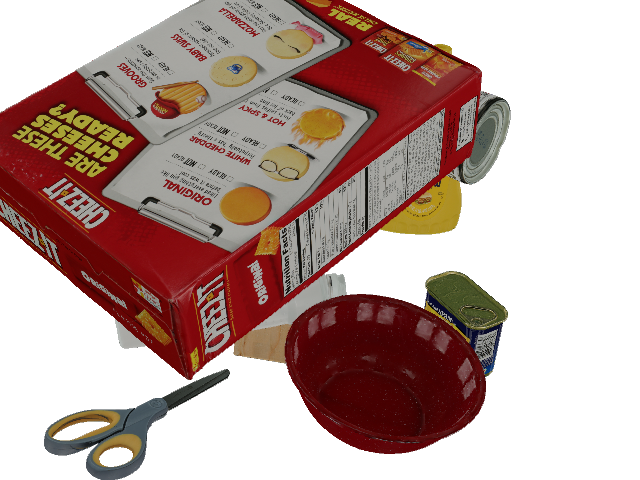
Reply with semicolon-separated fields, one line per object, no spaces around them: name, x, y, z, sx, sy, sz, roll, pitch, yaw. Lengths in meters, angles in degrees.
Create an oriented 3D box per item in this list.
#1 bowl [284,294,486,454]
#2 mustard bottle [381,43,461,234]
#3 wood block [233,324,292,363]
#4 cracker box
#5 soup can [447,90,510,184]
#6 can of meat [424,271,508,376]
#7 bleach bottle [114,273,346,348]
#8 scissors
bowl;0.046;0.115;0.846;0.162;0.055;0.162;9;36;-7
mustard bottle;0.105;-0.101;1.063;0.096;0.192;0.058;3;27;-11
wood block;-0.063;0.055;1.484;0.090;0.206;0.090;8;22;5
cracker box;-0.046;-0.049;0.563;0.164;0.072;0.213;34;58;30
soup can;0.079;-0.090;0.781;0.102;0.068;0.068;27;13;27
can of meat;0.160;0.099;1.217;0.057;0.084;0.102;-17;40;-29
bleach bottle;-0.099;0.059;1.179;0.250;0.068;0.102;-6;36;-6
scissors;-0.145;0.164;0.957;0.201;0.016;0.096;-11;33;-34
